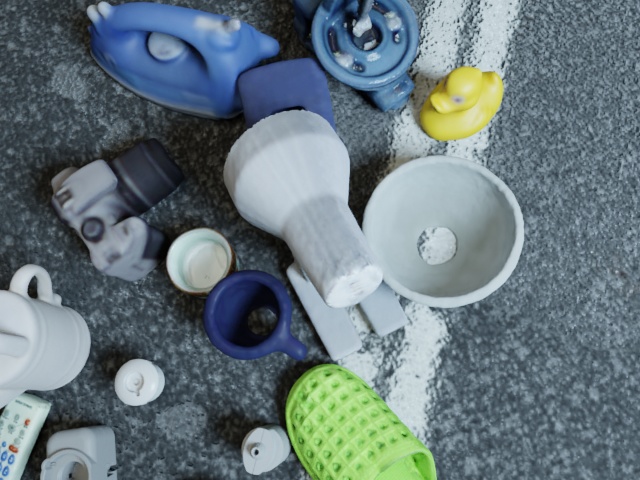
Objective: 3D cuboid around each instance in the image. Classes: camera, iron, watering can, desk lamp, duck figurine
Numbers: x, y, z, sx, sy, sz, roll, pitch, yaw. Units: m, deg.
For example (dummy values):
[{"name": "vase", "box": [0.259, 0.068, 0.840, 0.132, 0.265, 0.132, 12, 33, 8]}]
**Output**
[{"name": "camera", "box": [-0.223, -0.048, 0.662, 0.137, 0.101, 0.143, -37, 75, -4]}, {"name": "iron", "box": [-0.188, -0.237, 0.687, 0.258, 0.141, 0.119, 12, 77, 9]}, {"name": "watering can", "box": [-0.327, 0.110, 0.583, 0.101, 0.194, 0.173, -7, 75, 4]}, {"name": "desk lamp", "box": [0.005, 0.002, 0.568, 0.118, 0.213, 0.203, -29, 74, -2]}, {"name": "duck figurine", "box": [0.167, -0.169, 0.663, 0.104, 0.086, 0.077, -30, 75, -2]}]

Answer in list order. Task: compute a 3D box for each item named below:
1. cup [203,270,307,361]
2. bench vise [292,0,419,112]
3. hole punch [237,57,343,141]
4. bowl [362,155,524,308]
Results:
[{"name": "cup", "box": [-0.058, 0.091, 0.613, 0.117, 0.095, 0.092, 33, 81, 13]}, {"name": "bench vise", "box": [0.018, -0.253, 0.630, 0.207, 0.220, 0.121, 32, 81, 13]}, {"name": "hole punch", "box": [-0.034, -0.149, 0.675, 0.108, 0.091, 0.101, -12, 75, 3]}, {"name": "bowl", "box": [0.130, -0.004, 0.629, 0.167, 0.075, 0.167, -1, 75, 5]}]
